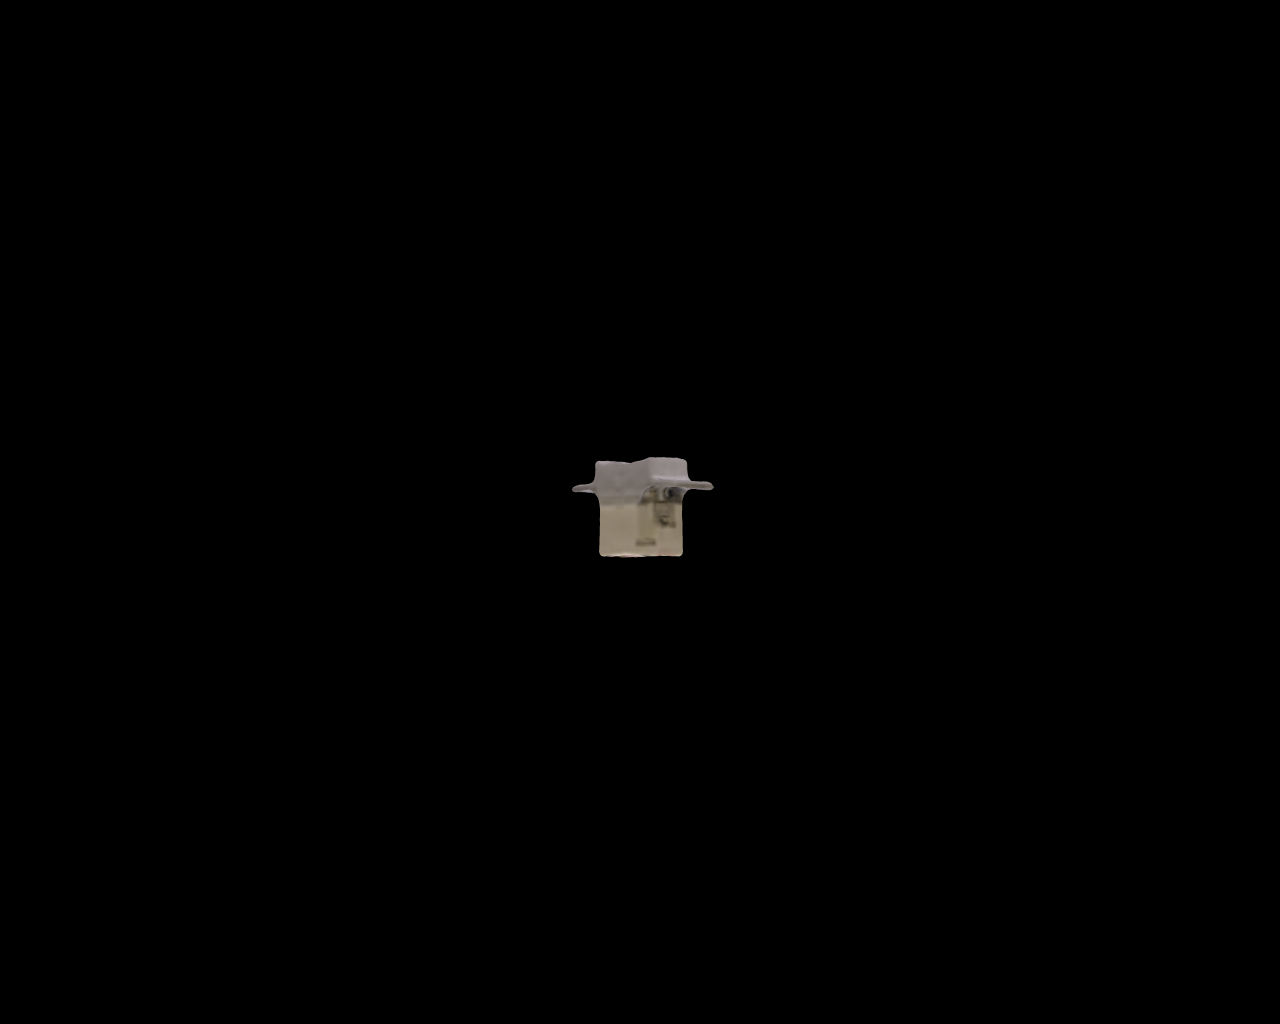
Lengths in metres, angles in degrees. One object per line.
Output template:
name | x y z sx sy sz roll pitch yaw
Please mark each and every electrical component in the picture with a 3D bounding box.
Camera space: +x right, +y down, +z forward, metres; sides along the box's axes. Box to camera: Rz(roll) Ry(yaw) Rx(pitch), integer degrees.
electrical component | 0.001 -0.003 0.650 0.081 0.063 0.042 -2 -3 40
